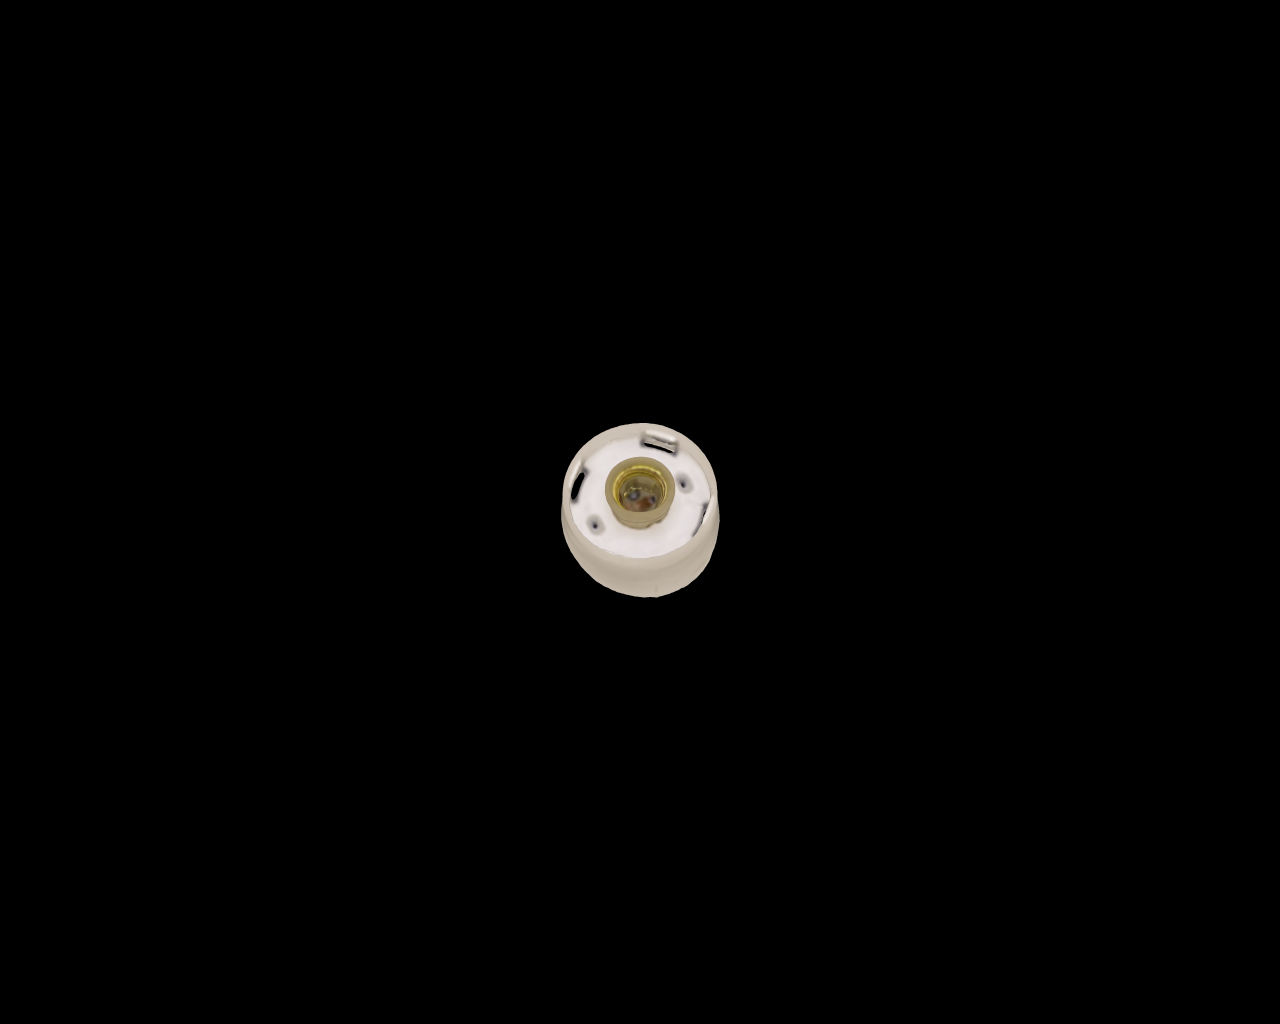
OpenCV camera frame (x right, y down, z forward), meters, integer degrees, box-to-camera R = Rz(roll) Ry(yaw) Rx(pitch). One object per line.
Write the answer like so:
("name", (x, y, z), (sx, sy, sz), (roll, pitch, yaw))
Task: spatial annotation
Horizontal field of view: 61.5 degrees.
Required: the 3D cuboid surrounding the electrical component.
("electrical component", (0.001, -0.003, 0.650), (0.099, 0.099, 0.064), (0, -23, 0))
